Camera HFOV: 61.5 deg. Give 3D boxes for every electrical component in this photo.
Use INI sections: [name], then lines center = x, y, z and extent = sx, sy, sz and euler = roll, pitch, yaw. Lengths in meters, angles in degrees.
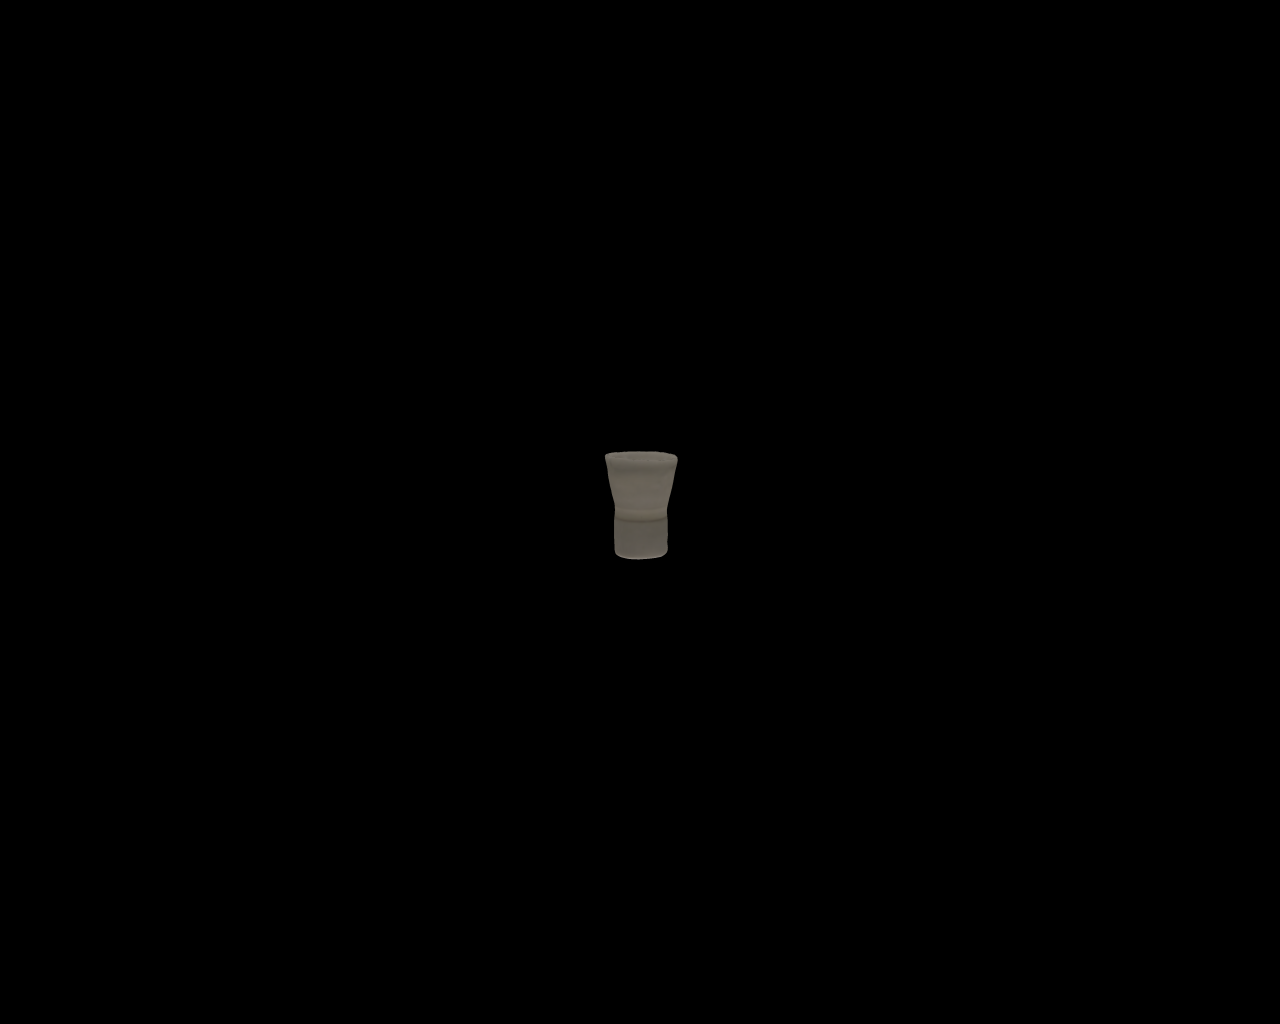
[electrical component]
center = 0.001, -0.003, 0.650
extent = 0.044, 0.065, 0.044
euler = 0, 10, 0
